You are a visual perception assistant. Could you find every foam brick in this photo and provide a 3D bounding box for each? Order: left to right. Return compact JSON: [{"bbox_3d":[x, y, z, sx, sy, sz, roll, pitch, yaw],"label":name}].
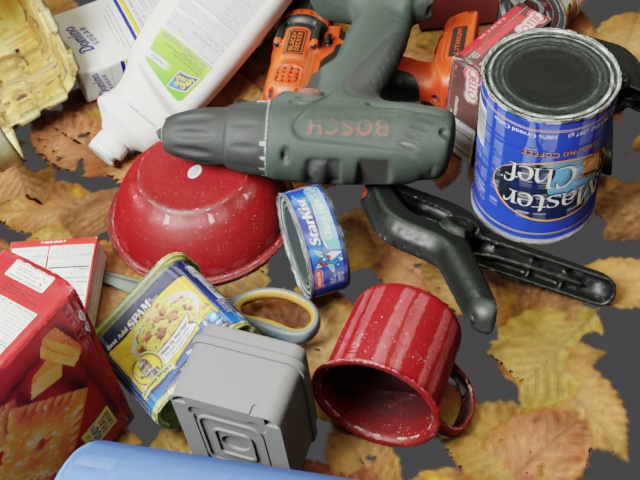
[{"bbox_3d":[0.131,-0.242,1.028,0.078,0.051,0.053,-6,46,1],"label":"foam brick"}]

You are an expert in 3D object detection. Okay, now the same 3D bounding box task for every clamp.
[{"bbox_3d":[0.101,0.006,0.807,0.210,0.036,0.164,32,26,31],"label":"clamp"},{"bbox_3d":[0.250,-0.123,0.931,0.120,0.039,0.172,-23,46,-20],"label":"clamp"}]

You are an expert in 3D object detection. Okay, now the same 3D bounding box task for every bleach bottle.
[{"bbox_3d":[-0.122,-0.175,0.955,0.102,0.068,0.250,38,79,0],"label":"bleach bottle"}]

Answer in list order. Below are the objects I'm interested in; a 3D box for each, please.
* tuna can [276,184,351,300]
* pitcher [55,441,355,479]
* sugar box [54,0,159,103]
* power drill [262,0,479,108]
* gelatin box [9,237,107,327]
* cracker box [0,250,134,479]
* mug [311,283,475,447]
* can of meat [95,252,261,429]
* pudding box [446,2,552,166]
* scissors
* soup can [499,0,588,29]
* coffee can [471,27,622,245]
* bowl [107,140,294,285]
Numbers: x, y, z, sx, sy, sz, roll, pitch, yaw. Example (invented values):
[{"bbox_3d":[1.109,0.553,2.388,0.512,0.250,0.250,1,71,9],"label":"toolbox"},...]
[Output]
[{"bbox_3d":[-0.005,0.001,0.821,0.033,0.086,0.086,-16,51,-10],"label":"tuna can"},{"bbox_3d":[-0.046,0.198,0.633,0.243,0.149,0.145,8,61,16],"label":"pitcher"},{"bbox_3d":[-0.159,-0.202,1.026,0.176,0.048,0.093,-23,55,-10],"label":"sugar box"},{"bbox_3d":[0.050,-0.177,0.982,0.188,0.057,0.184,4,52,11],"label":"power drill"},{"bbox_3d":[-0.211,0.042,0.838,0.073,0.030,0.089,-4,54,6],"label":"gelatin box"},{"bbox_3d":[-0.221,0.139,0.677,0.072,0.164,0.213,22,56,23],"label":"cracker box"},{"bbox_3d":[0.061,0.091,0.749,0.117,0.093,0.081,33,50,-7],"label":"mug"},{"bbox_3d":[-0.104,0.074,0.774,0.102,0.057,0.084,-47,61,-3],"label":"can of meat"},{"bbox_3d":[0.147,-0.130,0.897,0.039,0.113,0.090,39,64,23],"label":"pudding box"},{"bbox_3d":[-0.099,0.069,0.818,0.202,0.016,0.096,3,60,17],"label":"scissors"},{"bbox_3d":[0.224,-0.243,1.012,0.069,0.068,0.102,26,57,23],"label":"soup can"},{"bbox_3d":[0.173,-0.079,0.836,0.103,0.140,0.103,-2,51,3],"label":"coffee can"},{"bbox_3d":[-0.101,-0.040,0.883,0.162,0.055,0.162,-2,51,3],"label":"bowl"}]
